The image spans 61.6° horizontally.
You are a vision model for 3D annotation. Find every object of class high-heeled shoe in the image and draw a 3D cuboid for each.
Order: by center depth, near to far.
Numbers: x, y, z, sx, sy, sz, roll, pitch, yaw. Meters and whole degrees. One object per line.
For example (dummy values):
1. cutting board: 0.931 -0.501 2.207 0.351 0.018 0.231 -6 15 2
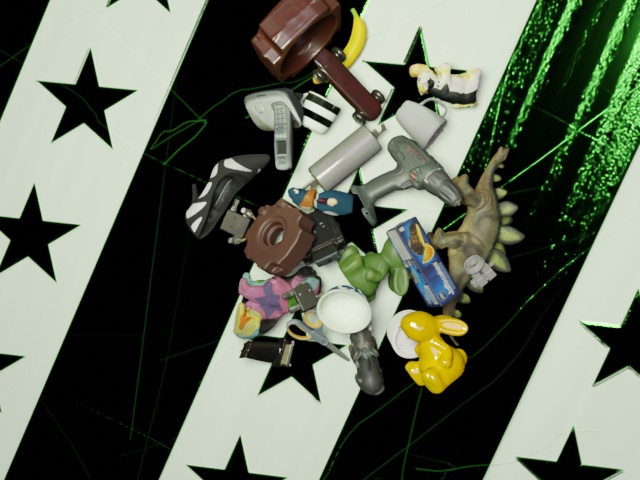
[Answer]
1. high-heeled shoe: -0.217 -0.103 1.271 0.249 0.086 0.145 -21 70 21

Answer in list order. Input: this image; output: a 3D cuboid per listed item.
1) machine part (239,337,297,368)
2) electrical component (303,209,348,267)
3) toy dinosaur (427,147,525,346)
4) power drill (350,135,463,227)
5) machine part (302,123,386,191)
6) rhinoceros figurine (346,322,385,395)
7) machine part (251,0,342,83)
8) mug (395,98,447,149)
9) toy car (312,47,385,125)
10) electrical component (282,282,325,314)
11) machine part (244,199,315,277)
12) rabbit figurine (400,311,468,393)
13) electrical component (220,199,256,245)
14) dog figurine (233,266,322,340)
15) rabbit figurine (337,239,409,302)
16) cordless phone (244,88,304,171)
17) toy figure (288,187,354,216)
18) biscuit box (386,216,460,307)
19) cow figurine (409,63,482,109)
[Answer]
1. machine part: -0.124 0.267 1.288 0.139 0.039 0.084 10 99 -30
2. electrical component: -0.003 -0.004 1.260 0.115 0.058 0.134 -27 59 4
3. toy dinosaur: 0.352 0.013 1.251 0.199 0.105 0.471 21 100 -2
4. power drill: 0.184 -0.119 1.230 0.207 0.086 0.232 -37 60 16
5. machine part: 0.058 -0.191 1.271 0.243 0.079 0.079 -39 90 2
6. rhinoceros figurine: 0.103 0.271 1.264 0.073 0.112 0.190 -11 98 5
7. machine part: -0.051 -0.464 1.206 0.201 0.201 0.087 -41 87 3
8. mug: 0.238 -0.286 1.258 0.107 0.081 0.109 37 100 10
9. toy car: 0.065 -0.358 1.257 0.202 0.053 0.089 41 83 -18
10. electrical component: -0.035 0.128 1.214 0.094 0.021 0.063 -23 75 -15
11. machine part: -0.096 -0.007 1.233 0.179 0.056 0.179 -17 59 30
12. rabbit figurine: 0.254 0.230 1.200 0.162 0.122 0.173 -33 94 -5
13. electrical component: -0.198 -0.039 1.302 0.078 0.045 0.102 30 92 0
14. dog figurine: -0.087 0.151 1.273 0.219 0.108 0.191 7 91 0
15. rabbit figurine: 0.146 0.061 1.250 0.170 0.121 0.159 -35 94 4
16. cordless phone: -0.106 -0.253 1.253 0.147 0.088 0.184 4 95 39
17. toy figure: 0.000 -0.091 1.232 0.155 0.064 0.058 7 67 5
18. biscuit box: 0.229 0.051 1.198 0.063 0.059 0.202 -30 89 -18
19. cow figurine: 0.290 -0.362 1.262 0.167 0.068 0.098 8 98 3
